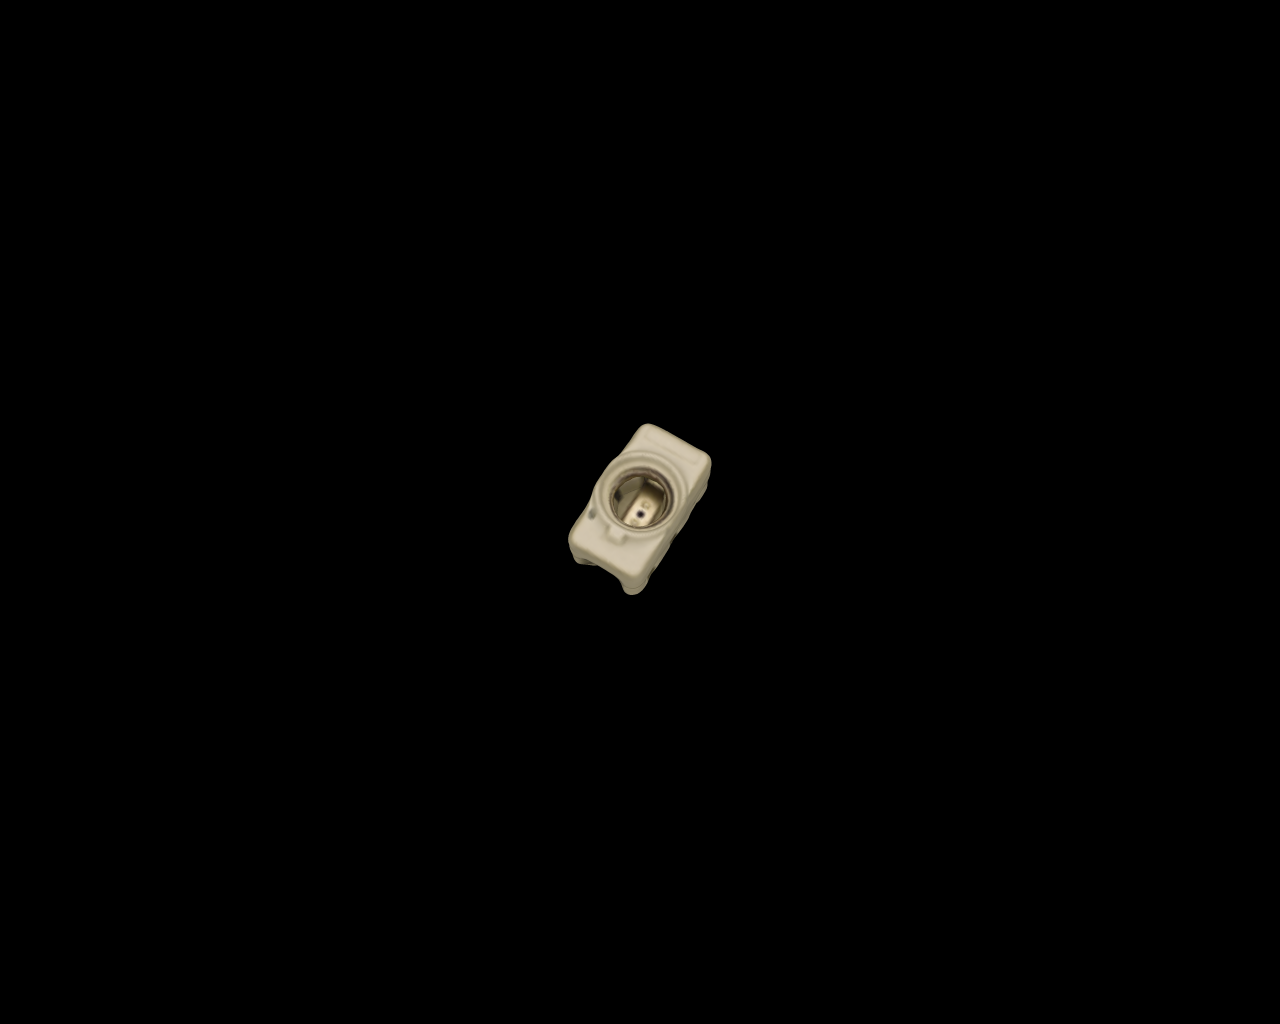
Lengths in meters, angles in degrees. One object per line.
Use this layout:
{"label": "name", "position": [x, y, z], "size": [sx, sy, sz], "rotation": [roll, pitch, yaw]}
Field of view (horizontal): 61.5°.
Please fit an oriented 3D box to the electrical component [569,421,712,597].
{"label": "electrical component", "position": [0.001, -0.003, 0.650], "size": [0.050, 0.089, 0.055], "rotation": [30, -15, 9]}
